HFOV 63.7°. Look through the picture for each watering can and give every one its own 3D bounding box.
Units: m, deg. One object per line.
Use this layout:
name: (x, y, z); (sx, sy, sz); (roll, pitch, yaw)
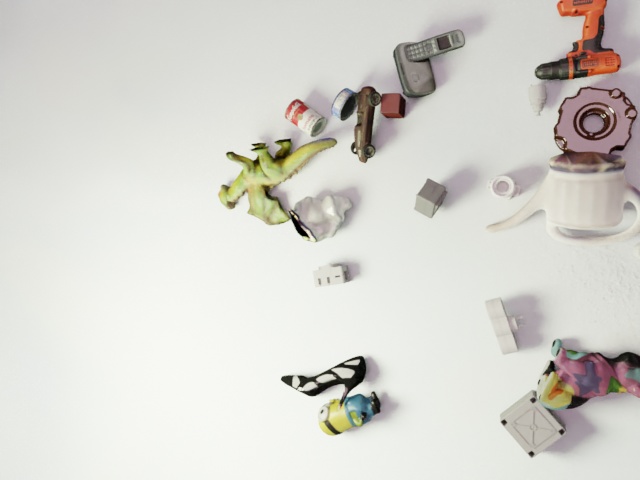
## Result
watering can: (0.561, -0.093, 1.187); (0.347, 0.105, 0.221); (3, 111, 25)

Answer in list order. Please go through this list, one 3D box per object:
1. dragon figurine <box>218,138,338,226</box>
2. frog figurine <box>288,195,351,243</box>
dragon figurine: (-0.133, -0.163, 1.492); (0.410, 0.124, 0.240); (-1, 106, 23)
frog figurine: (0.004, -0.072, 1.432); (0.161, 0.120, 0.139); (-35, 63, -20)
